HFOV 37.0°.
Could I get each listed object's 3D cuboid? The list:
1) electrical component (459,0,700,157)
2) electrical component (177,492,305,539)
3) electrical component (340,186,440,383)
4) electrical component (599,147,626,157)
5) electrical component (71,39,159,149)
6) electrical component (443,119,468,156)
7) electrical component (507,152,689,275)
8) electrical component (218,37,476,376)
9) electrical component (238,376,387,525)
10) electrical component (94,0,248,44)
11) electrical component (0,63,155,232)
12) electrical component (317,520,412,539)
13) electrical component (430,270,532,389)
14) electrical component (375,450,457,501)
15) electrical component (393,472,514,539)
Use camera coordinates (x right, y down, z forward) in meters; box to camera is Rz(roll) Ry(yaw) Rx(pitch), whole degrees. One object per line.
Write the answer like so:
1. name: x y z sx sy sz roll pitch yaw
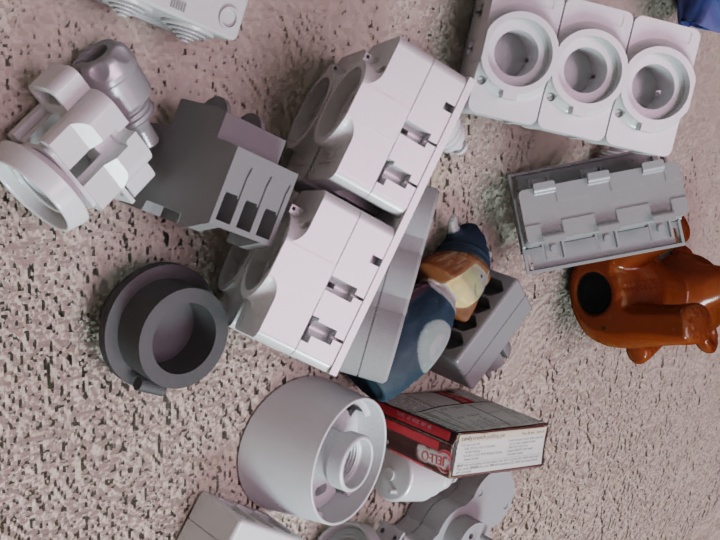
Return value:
1. electrical component: 0.151 -0.139 0.755 0.150 0.061 0.089 12 97 -9
2. electrical component: -0.087 0.196 0.708 0.066 0.047 0.076 33 82 -44
3. electrical component: 0.000 0.000 0.715 0.052 0.074 0.138 101 5 -73
4. electrical component: 0.216 -0.087 0.900 0.043 0.043 0.062 -3 104 -43
5. electrical component: -0.128 -0.092 0.581 0.035 0.035 0.061 -46 132 -22
6. electrical component: 0.049 -0.104 0.739 0.078 0.040 0.040 37 78 -44
7. electrical component: 0.180 -0.047 0.813 0.063 0.121 0.078 48 31 -84
8. electrical component: -0.017 -0.041 0.641 0.060 0.105 0.186 28 83 -20
9. electrical component: -0.028 0.125 0.744 0.099 0.064 0.099 -27 123 -51
10. electrical component: -0.098 -0.176 0.571 0.100 0.048 0.099 15 94 -45
11. electrical component: -0.151 -0.057 0.556 0.057 0.058 0.078 -51 132 -22
12. electrical component: 0.000 0.219 0.789 0.078 0.058 0.057 -56 135 -13
13. electrical component: 0.093 0.054 0.829 0.083 0.047 0.075 -51 135 -19
14. electrical component: 0.046 0.156 0.823 0.078 0.040 0.040 12 95 -44
15. electrical component: 0.077 0.209 0.846 0.138 0.074 0.052 -39 127 -27
